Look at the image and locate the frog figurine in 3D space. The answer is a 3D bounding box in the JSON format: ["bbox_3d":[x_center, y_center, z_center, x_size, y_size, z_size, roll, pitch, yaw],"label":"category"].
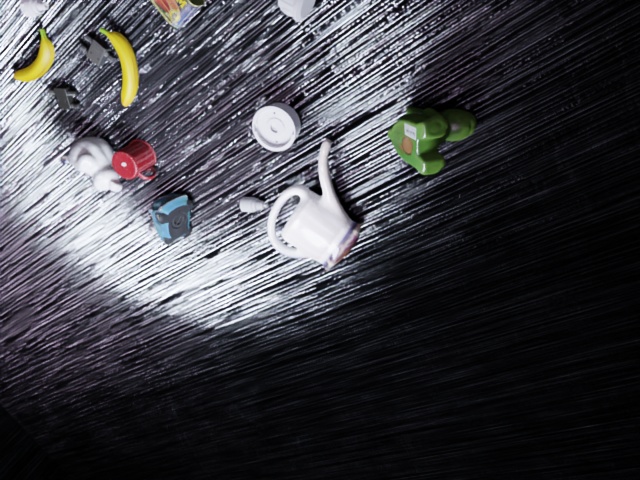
[{"bbox_3d":[-0.601,-0.204,1.400,0.161,0.137,0.122,37,98,20],"label":"frog figurine"}]

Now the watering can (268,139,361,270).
[{"bbox_3d":[0.004,-0.064,1.262,0.224,0.106,0.341,35,125,-1],"label":"watering can"}]
